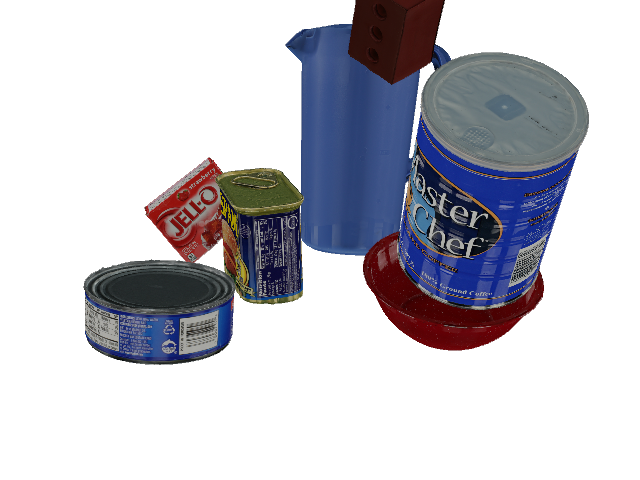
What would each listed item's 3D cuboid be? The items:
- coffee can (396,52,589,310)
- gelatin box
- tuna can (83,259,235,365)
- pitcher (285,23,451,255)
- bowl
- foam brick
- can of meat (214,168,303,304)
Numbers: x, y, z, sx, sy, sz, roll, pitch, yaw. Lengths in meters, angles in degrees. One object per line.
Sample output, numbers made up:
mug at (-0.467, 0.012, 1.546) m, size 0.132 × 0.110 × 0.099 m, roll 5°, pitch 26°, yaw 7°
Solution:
coffee can at (0.109, -0.037, 0.702) m, size 0.102 × 0.103 × 0.140 m, roll 0°, pitch -41°, yaw -4°
gelatin box at (-0.125, -0.030, 1.104) m, size 0.089 × 0.073 × 0.030 m, roll -38°, pitch 22°, yaw 0°
tuna can at (-0.092, 0.040, 0.612) m, size 0.086 × 0.034 × 0.086 m, roll 3°, pitch 17°, yaw -1°
pitcher at (0.049, -0.111, 1.160) m, size 0.149 × 0.243 × 0.144 m, roll 8°, pitch 11°, yaw 26°
bowl at (0.116, 0.050, 0.964) m, size 0.162 × 0.055 × 0.162 m, roll 3°, pitch 33°, yaw -2°
foam brick at (0.061, -0.175, 0.851) m, size 0.053 × 0.078 × 0.051 m, roll 38°, pitch 56°, yaw 24°
can of meat at (-0.049, -0.004, 0.869) m, size 0.057 × 0.084 × 0.102 m, roll -8°, pitch 22°, yaw -14°
